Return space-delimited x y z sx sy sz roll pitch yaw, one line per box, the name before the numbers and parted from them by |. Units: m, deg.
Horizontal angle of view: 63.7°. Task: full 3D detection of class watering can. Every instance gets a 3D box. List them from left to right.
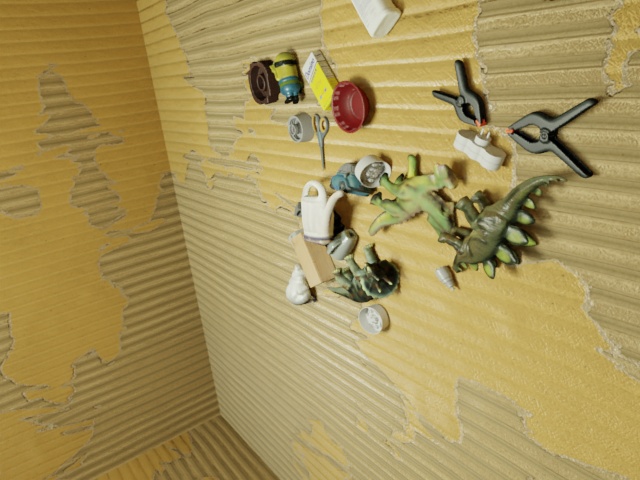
watering can | 0.005 -0.088 1.750 0.350 0.104 0.222 -156 61 -67

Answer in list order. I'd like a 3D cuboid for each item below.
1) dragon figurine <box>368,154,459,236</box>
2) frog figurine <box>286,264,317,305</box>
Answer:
dragon figurine | 0.276 -0.084 1.475 0.246 0.124 0.400 44 145 24
frog figurine | -0.091 0.187 2.142 0.139 0.123 0.156 -128 20 -61
